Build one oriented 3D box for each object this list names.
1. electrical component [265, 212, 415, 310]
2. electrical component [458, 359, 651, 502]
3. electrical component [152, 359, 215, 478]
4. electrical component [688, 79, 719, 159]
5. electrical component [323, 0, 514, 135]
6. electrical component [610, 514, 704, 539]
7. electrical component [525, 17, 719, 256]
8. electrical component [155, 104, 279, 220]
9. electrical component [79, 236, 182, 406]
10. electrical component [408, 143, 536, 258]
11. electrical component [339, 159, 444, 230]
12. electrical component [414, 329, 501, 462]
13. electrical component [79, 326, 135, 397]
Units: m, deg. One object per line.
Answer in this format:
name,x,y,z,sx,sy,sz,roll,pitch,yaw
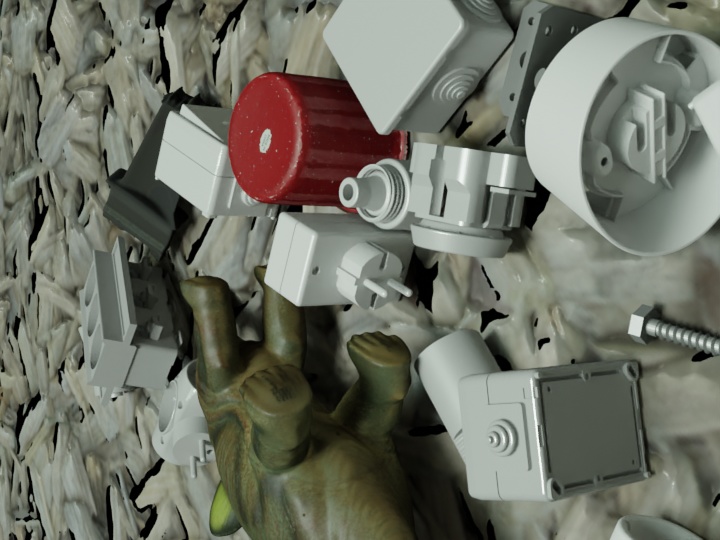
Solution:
electrical component,0.000,0.000,0.650,0.076,0.083,0.047,32,114,44
electrical component,0.090,0.080,0.538,0.061,0.096,0.061,-12,81,49
electrical component,-0.125,0.121,0.816,0.077,0.044,0.079,-60,27,31
electrical component,0.189,-0.057,0.446,0.061,0.062,0.096,-39,62,42
electrical component,0.034,-0.139,0.635,0.099,0.048,0.099,-50,55,37
electrical component,0.140,0.150,0.514,0.055,0.055,0.047,30,109,45
electrical component,0.128,-0.064,0.494,0.064,0.099,0.099,41,121,47
electrical component,-0.095,-0.077,0.775,0.096,0.062,0.061,35,116,43
electrical component,-0.184,0.040,0.858,0.078,0.063,0.121,-65,28,26
electrical component,0.060,-0.039,0.601,0.078,0.058,0.057,15,99,48
electrical component,0.016,-0.046,0.647,0.043,0.062,0.043,1,92,49
electrical component,0.067,0.079,0.604,0.043,0.043,0.081,-51,54,37
electrical component,-0.218,0.078,0.937,0.044,0.044,0.065,-15,84,48
